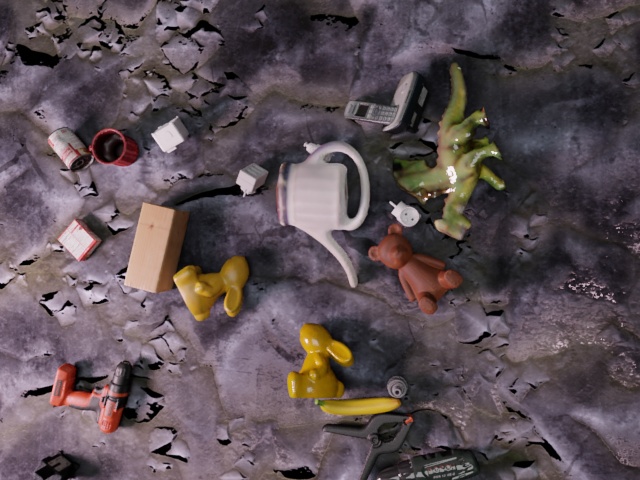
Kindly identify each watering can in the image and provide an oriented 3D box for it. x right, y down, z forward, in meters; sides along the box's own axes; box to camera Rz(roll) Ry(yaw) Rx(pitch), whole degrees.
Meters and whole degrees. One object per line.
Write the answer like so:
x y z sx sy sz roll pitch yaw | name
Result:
0.004 -0.062 1.226 0.224 0.104 0.346 3 97 10 | watering can

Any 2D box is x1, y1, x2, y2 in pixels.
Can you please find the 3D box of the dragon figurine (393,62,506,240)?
0.281 -0.195 1.195 0.241 0.121 0.416 -21 70 14 | dragon figurine
